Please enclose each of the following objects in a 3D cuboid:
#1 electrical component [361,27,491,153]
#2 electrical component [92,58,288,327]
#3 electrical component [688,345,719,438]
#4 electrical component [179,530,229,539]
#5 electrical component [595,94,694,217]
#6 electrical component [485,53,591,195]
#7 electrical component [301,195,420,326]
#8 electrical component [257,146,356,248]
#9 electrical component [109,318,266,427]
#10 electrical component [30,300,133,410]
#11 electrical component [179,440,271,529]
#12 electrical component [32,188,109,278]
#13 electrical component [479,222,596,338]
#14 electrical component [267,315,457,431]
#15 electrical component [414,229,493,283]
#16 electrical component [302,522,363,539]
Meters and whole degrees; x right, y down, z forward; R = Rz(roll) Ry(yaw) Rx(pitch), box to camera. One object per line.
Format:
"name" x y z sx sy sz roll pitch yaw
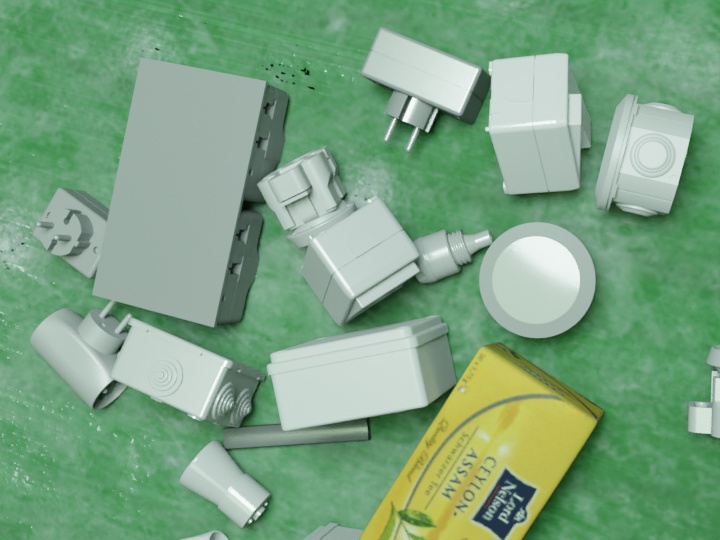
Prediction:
"electrical component" 0.042 -0.125 0.792 0.083 0.047 0.075 26 97 16
"electrical component" -0.129 -0.059 0.837 0.105 0.060 0.186 14 94 17
"electrical component" 0.261 0.081 0.719 0.078 0.058 0.057 2 93 17
"electrical component" -0.136 0.253 0.842 0.077 0.043 0.079 -22 70 16
"electrical component" 0.192 -0.076 0.730 0.051 0.080 0.080 14 94 11
"electrical component" 0.127 -0.096 0.746 0.061 0.096 0.061 -3 60 17
"electrical component" 0.000 0.000 0.784 0.062 0.096 0.061 -32 79 -16
"electrical component" -0.038 -0.053 0.806 0.058 0.078 0.057 -24 101 15
"electrical component" -0.131 0.081 0.818 0.100 0.100 0.048 22 83 16
"electrical component" -0.215 0.059 0.872 0.077 0.043 0.079 43 101 13
"electrical component" -0.102 0.170 0.839 0.065 0.044 0.044 38 100 9
"electrical component" -0.229 -0.030 0.859 0.066 0.077 0.047 35 99 14
"electrical component" 0.128 0.007 0.763 0.080 0.051 0.080 0 90 17
"electrical component" 0.004 0.073 0.771 0.109 0.109 0.056 -12 89 17
"electrical component" 0.068 -0.014 0.791 0.061 0.035 0.035 -20 84 14
"electrical component" -0.021 0.250 0.778 0.056 0.109 0.108 6 91 15
